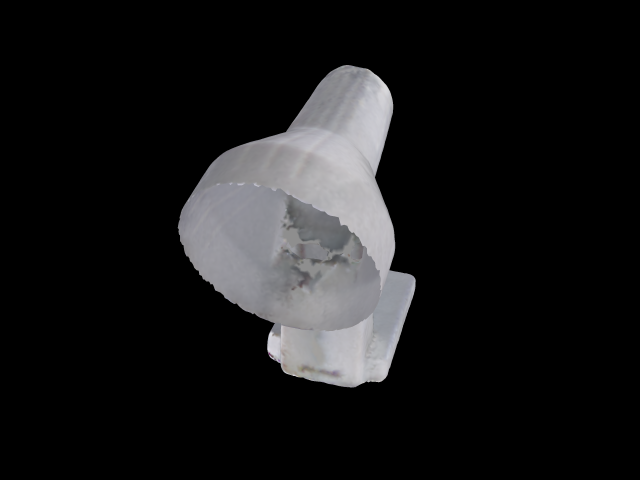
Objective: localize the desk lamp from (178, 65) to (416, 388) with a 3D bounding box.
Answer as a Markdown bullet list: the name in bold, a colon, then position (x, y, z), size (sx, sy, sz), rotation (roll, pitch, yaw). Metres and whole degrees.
- **desk lamp**: position (0.004, 0.001, 0.400), size (0.117, 0.214, 0.203), rotation (10, 34, 16)
